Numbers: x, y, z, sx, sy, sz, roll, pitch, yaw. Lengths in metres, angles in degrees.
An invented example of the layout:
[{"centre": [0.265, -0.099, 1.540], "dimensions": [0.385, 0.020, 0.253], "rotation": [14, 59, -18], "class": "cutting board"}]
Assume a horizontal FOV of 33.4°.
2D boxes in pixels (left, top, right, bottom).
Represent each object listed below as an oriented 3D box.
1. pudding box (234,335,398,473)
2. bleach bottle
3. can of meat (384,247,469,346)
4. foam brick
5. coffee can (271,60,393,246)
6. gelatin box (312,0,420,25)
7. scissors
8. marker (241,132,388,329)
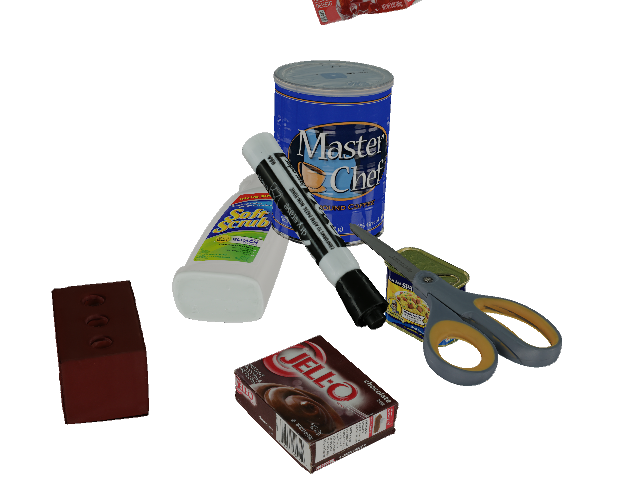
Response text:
[{"centre": [-0.005, 0.132, 0.882], "dimensions": [0.089, 0.039, 0.114], "rotation": [-21, 40, -30], "class": "pudding box"}, {"centre": [-0.086, -0.009, 1.211], "dimensions": [0.102, 0.068, 0.250], "rotation": [3, 35, 9], "class": "bleach bottle"}, {"centre": [0.123, 0.068, 1.259], "dimensions": [0.057, 0.084, 0.102], "rotation": [-25, 38, -38], "class": "can of meat"}, {"centre": [-0.140, 0.070, 0.674], "dimensions": [0.053, 0.051, 0.078], "rotation": [-6, 34, -16], "class": "foam brick"}, {"centre": [0.009, -0.078, 0.935], "dimensions": [0.103, 0.140, 0.103], "rotation": [2, 22, -1], "class": "coffee can"}, {"centre": [0.023, -0.185, 0.702], "dimensions": [0.030, 0.073, 0.089], "rotation": [-35, 23, -33], "class": "gelatin box"}, {"centre": [0.066, 0.042, 0.724], "dimensions": [0.202, 0.016, 0.096], "rotation": [26, 41, 35], "class": "scissors"}, {"centre": [-0.003, -0.005, 0.531], "dimensions": [0.020, 0.121, 0.020], "rotation": [-27, -27, -15], "class": "marker"}]
